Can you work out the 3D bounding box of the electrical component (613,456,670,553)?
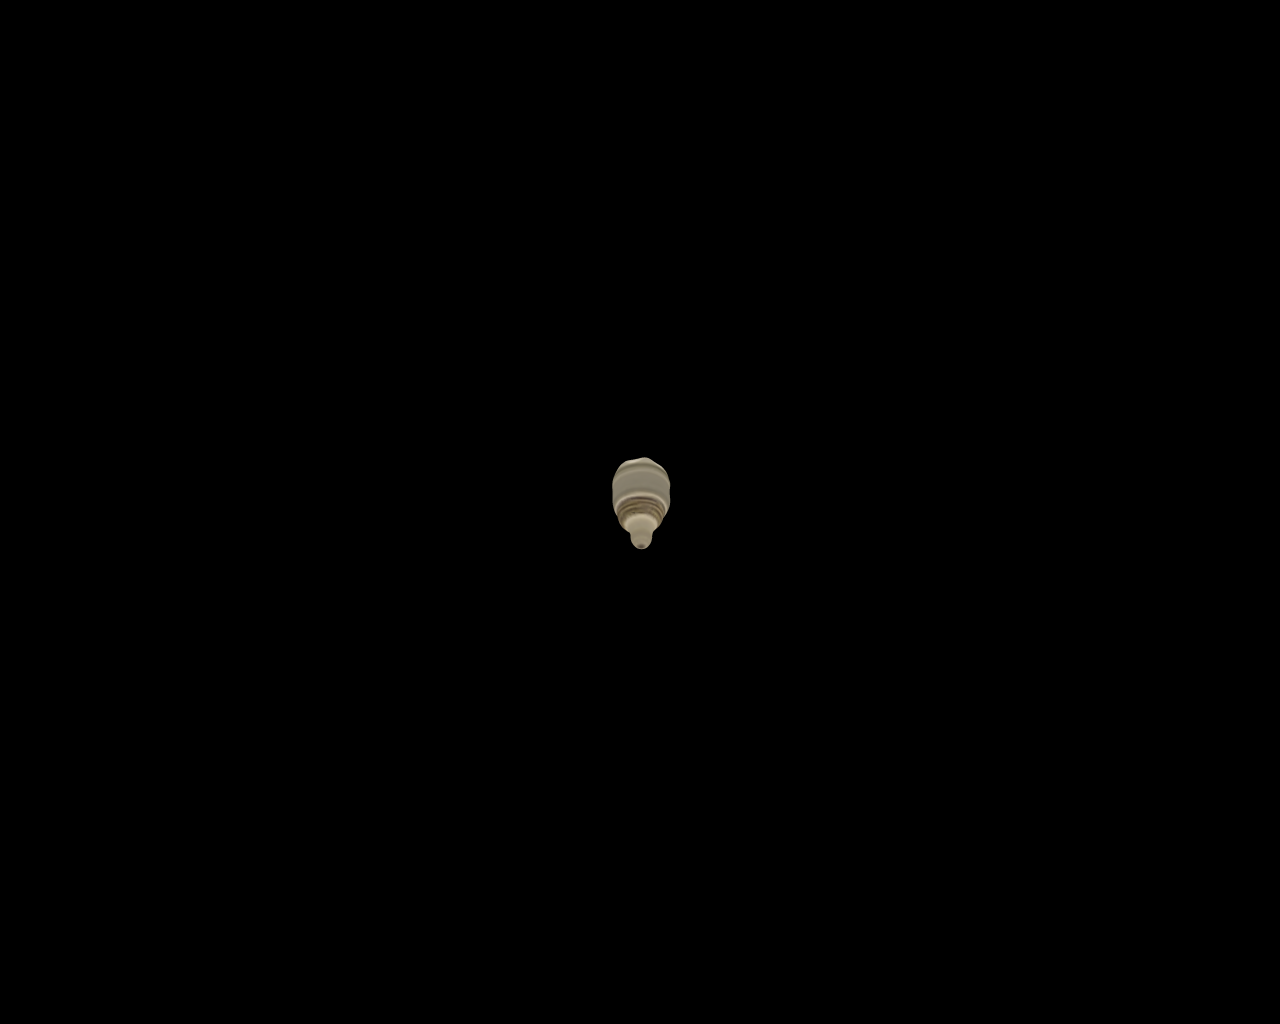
[{"bbox_3d":[0.001,-0.003,0.650,0.035,0.061,0.035,0,-40,0],"label":"electrical component"}]
